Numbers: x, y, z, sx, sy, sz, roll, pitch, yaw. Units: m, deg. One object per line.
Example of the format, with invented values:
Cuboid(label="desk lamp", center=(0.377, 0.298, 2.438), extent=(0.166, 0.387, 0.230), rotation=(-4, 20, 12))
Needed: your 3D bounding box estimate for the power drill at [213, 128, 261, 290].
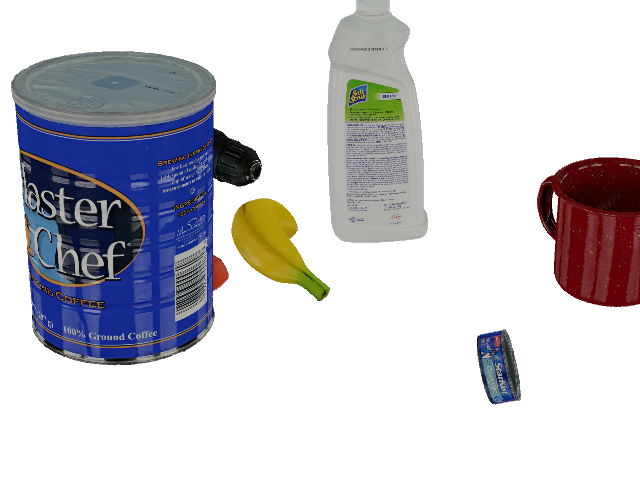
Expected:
Cuboid(label="power drill", center=(-0.136, -0.039, 1.115), extent=(0.185, 0.188, 0.057), rotation=(24, 36, 32))

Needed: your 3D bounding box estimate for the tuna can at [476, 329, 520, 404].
Cuboid(label="tuna can", center=(0.212, 0.151, 1.269), extent=(0.034, 0.086, 0.086), rotation=(-13, -4, 16))

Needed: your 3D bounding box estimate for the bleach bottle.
Cuboid(label="bleach bottle", center=(0.058, -0.121, 1.037), extent=(0.102, 0.251, 0.068), rotation=(-4, 31, -5))

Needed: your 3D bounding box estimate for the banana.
Cuboid(label="banana", center=(-0.039, -0.001, 0.821), extent=(0.037, 0.069, 0.198), rotation=(-43, 17, 6))

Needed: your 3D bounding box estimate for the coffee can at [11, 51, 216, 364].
Cuboid(label="coffee can", center=(-0.108, -0.019, 0.573), extent=(0.103, 0.140, 0.103), rotation=(2, 26, -1))

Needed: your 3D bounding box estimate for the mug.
Cuboid(label="mug", center=(0.206, -0.009, 0.788), extent=(0.093, 0.081, 0.117), rotation=(-24, 35, -33))
